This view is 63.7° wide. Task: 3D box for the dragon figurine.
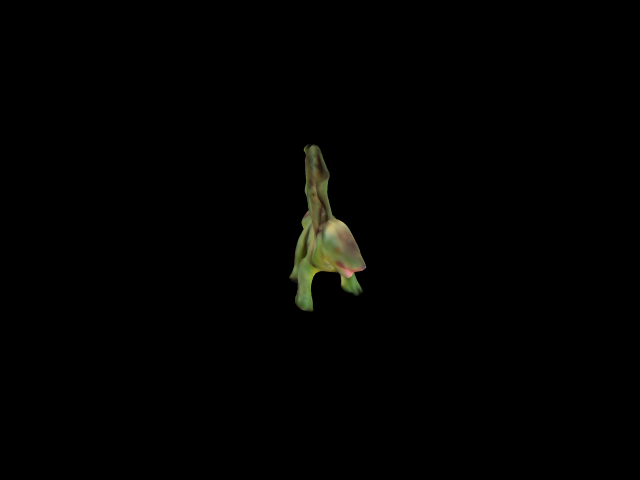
[{"bbox_3d":[0.003,-0.043,0.850,0.122,0.238,0.418,-5,30,-10],"label":"dragon figurine"}]
